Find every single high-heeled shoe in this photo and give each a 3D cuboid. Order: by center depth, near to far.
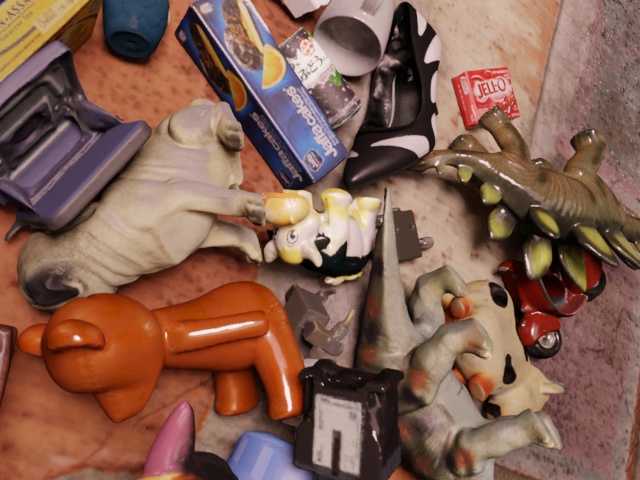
[{"bbox_3d":[0.076,-0.168,0.599,0.249,0.086,0.145,-47,122,-43],"label":"high-heeled shoe"}]

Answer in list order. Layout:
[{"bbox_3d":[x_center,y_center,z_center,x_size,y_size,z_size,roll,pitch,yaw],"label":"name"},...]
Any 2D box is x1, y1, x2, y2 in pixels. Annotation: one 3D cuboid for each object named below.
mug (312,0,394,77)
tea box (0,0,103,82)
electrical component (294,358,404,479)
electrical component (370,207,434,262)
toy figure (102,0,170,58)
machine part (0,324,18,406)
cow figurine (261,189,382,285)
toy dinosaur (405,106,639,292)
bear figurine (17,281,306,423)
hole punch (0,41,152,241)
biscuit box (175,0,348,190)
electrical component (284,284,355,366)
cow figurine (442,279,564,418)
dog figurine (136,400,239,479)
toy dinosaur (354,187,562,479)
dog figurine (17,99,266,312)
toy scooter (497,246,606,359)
[{"bbox_3d":[0.047,-0.257,0.598,0.081,0.109,0.107,22,60,-7],"label":"mug"},{"bbox_3d":[-0.246,-0.148,0.407,0.068,0.098,0.169,39,64,-20],"label":"tea box"},{"bbox_3d":[0.022,0.155,0.406,0.047,0.075,0.119,-5,94,-63],"label":"electrical component"},{"bbox_3d":[0.093,-0.006,0.628,0.094,0.021,0.063,-8,86,-31],"label":"electrical component"},{"bbox_3d":[-0.165,-0.246,0.494,0.058,0.064,0.154,1,74,7],"label":"toy figure"},{"bbox_3d":[-0.314,0.109,0.333,0.201,0.087,0.201,14,74,-28],"label":"machine part"},{"bbox_3d":[-0.003,-0.002,0.518,0.167,0.068,0.098,-2,99,-57],"label":"cow figurine"},{"bbox_3d":[0.315,-0.038,0.676,0.471,0.105,0.198,9,60,-17],"label":"toy dinosaur"},{"bbox_3d":[-0.113,0.096,0.416,0.196,0.120,0.132,-9,86,-47],"label":"bear figurine"},{"bbox_3d":[-0.208,-0.073,0.403,0.092,0.116,0.142,45,64,-30],"label":"hole punch"},{"bbox_3d":[-0.056,-0.146,0.539,0.059,0.063,0.202,-42,104,-28],"label":"biscuit box"},{"bbox_3d":[-0.010,0.082,0.515,0.045,0.102,0.078,24,96,-23],"label":"electrical component"},{"bbox_3d":[0.213,0.142,0.644,0.127,0.085,0.194,-17,90,-25],"label":"cow figurine"},{"bbox_3d":[-0.151,0.207,0.341,0.219,0.109,0.191,-52,137,5],"label":"dog figurine"},{"bbox_3d":[0.108,0.163,0.551,0.405,0.192,0.131,59,14,9],"label":"toy dinosaur"},{"bbox_3d":[-0.156,-0.037,0.452,0.191,0.121,0.172,-12,54,-15],"label":"dog figurine"},{"bbox_3d":[0.300,0.053,0.714,0.184,0.075,0.135,-45,103,-24],"label":"toy scooter"}]
